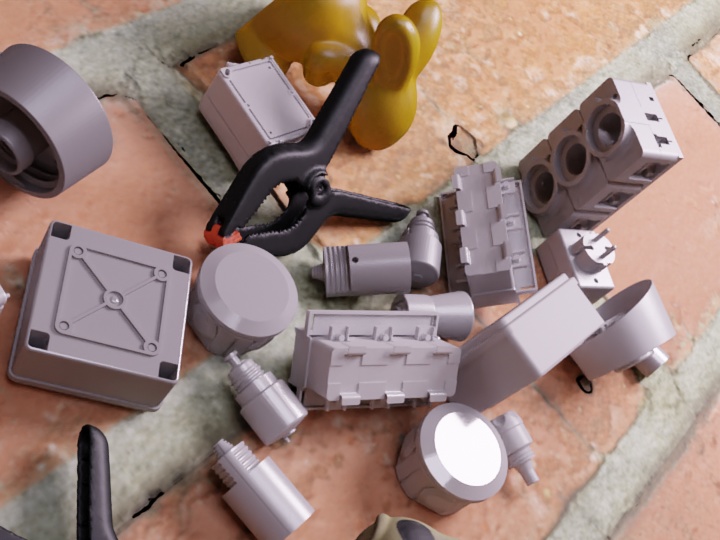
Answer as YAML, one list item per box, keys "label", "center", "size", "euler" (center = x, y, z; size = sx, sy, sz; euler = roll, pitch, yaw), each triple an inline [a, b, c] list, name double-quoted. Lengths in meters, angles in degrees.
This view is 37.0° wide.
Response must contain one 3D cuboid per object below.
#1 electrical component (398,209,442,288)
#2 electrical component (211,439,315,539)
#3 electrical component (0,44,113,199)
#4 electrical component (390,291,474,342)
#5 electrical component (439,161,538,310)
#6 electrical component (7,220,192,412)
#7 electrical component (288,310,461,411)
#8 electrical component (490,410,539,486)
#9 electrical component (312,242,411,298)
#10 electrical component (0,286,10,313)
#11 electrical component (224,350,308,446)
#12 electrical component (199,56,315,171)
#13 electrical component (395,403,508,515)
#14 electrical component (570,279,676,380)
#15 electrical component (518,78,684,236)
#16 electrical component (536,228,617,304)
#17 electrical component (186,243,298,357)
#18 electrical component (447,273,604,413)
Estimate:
- label: "electrical component"
  center: [0.053, -0.021, 0.957]
  size: [0.040, 0.040, 0.078]
  euler: [23, 51, -19]
- label: "electrical component"
  center: [-0.075, 0.153, 0.758]
  size: [0.081, 0.043, 0.043]
  euler: [49, 47, 5]
- label: "electrical component"
  center: [-0.241, -0.102, 0.780]
  size: [0.108, 0.108, 0.060]
  euler: [41, 54, -2]
- label: "electrical component"
  center: [0.059, 0.039, 0.922]
  size: [0.065, 0.044, 0.044]
  euler: [3, 59, -25]
- label: "electrical component"
  center: [0.114, -0.034, 0.981]
  size: [0.079, 0.063, 0.121]
  euler: [-9, 57, 9]
- label: "electrical component"
  center: [-0.181, 0.034, 0.761]
  size: [0.109, 0.056, 0.108]
  euler: [17, 53, -22]
- label: "electrical component"
  center: [0.014, 0.074, 0.845]
  size: [0.121, 0.063, 0.078]
  euler: [2, 100, -32]
- label: "electrical component"
  center: [0.129, 0.150, 0.897]
  size: [0.035, 0.035, 0.061]
  euler: [-18, 73, -39]
- label: "electrical component"
  center: [0.000, 0.000, 0.901]
  size: [0.081, 0.043, 0.043]
  euler: [-3, 59, -5]
- label: "electrical component"
  center: [-0.287, 0.005, 0.707]
  size: [0.061, 0.061, 0.096]
  euler: [-27, 77, -41]
- label: "electrical component"
  center: [-0.073, 0.094, 0.800]
  size: [0.040, 0.040, 0.078]
  euler: [-33, 81, -42]
- label: "electrical component"
  center: [-0.092, -0.135, 0.926]
  size: [0.062, 0.061, 0.096]
  euler: [-25, 76, -40]
- label: "electrical component"
  center: [0.072, 0.150, 0.848]
  size: [0.080, 0.051, 0.080]
  euler: [17, 53, -23]
- label: "electrical component"
  center: [0.238, 0.057, 0.987]
  size: [0.099, 0.099, 0.064]
  euler: [-23, 81, -40]
- label: "electrical component"
  center: [0.228, -0.106, 1.052]
  size: [0.062, 0.150, 0.089]
  euler: [2, 60, -33]
- label: "electrical component"
  center: [0.218, -0.011, 1.032]
  size: [0.047, 0.076, 0.065]
  euler: [2, 59, -31]
- label: "electrical component"
  center: [-0.093, 0.024, 0.826]
  size: [0.080, 0.051, 0.080]
  euler: [17, 53, -23]
- label: "electrical component"
  center: [0.132, 0.065, 0.905]
  size: [0.109, 0.109, 0.056]
  euler: [-30, 82, -42]
